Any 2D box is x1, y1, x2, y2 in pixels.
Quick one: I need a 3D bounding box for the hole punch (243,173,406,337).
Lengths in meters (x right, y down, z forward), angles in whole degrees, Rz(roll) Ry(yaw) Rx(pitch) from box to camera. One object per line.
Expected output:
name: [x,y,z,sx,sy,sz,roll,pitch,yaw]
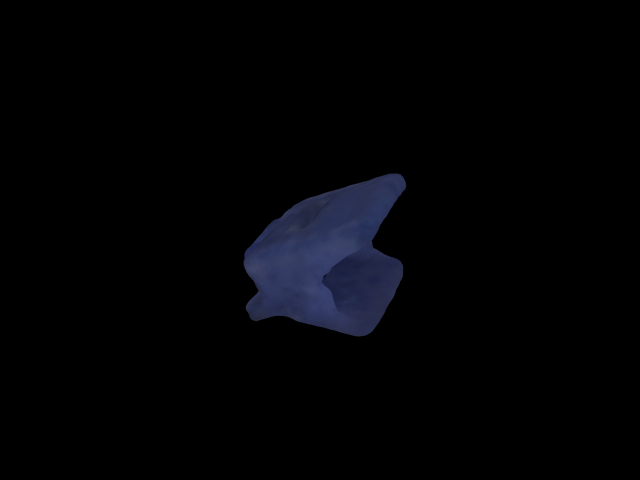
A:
hole punch: [0.004,0.001,0.400,0.101,0.091,0.109,11,32,18]
